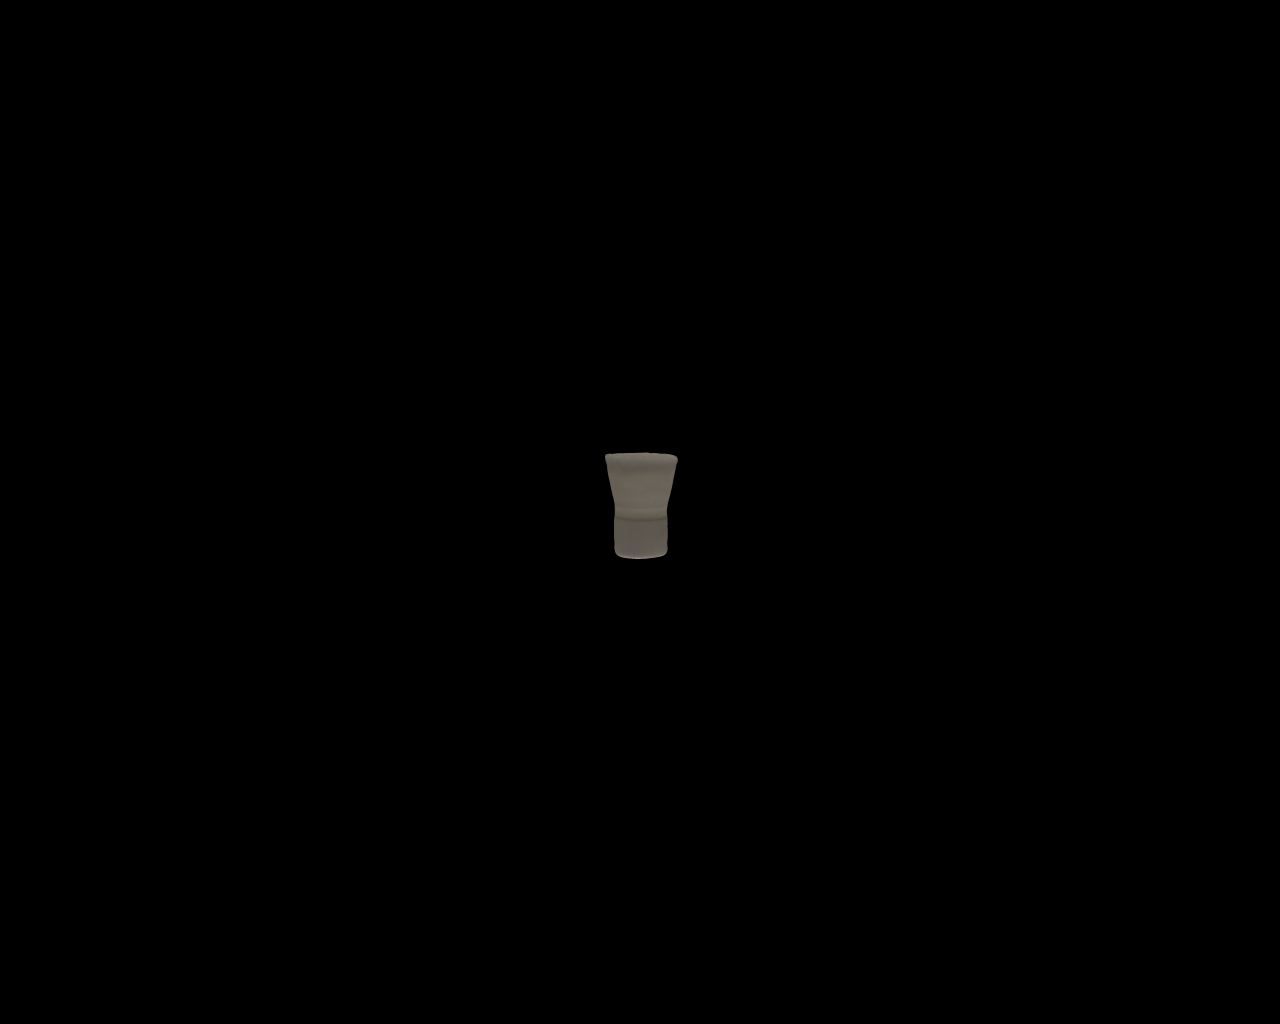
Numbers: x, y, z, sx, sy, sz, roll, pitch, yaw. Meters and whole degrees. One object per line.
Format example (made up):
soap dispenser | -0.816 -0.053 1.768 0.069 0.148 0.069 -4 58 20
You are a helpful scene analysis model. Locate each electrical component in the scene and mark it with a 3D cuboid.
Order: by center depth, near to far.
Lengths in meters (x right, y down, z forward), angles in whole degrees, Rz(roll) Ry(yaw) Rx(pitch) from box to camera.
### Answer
electrical component | 0.001 -0.003 0.650 0.044 0.065 0.044 0 7 0
